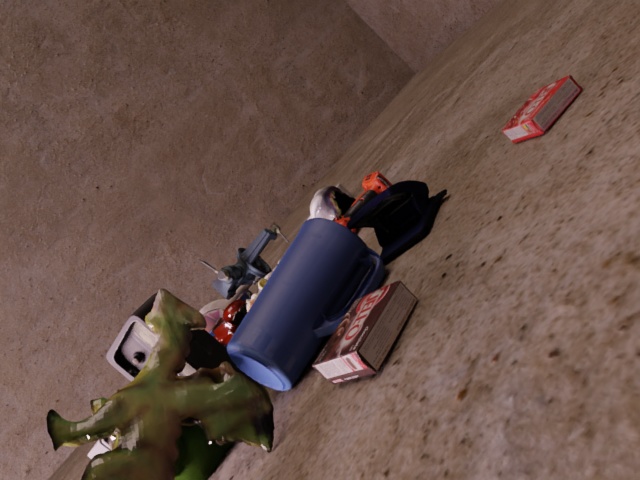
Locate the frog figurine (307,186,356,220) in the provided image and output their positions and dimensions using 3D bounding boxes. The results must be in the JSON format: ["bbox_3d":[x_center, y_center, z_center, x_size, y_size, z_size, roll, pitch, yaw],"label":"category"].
[{"bbox_3d":[0.004,-0.070,1.394,0.157,0.141,0.121,-27,-53,36],"label":"frog figurine"}]

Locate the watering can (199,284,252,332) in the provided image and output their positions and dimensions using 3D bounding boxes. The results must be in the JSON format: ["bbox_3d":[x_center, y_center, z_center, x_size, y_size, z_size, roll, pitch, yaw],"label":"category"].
[{"bbox_3d":[-0.296,0.220,1.549,0.103,0.349,0.225,43,-4,-9],"label":"watering can"}]

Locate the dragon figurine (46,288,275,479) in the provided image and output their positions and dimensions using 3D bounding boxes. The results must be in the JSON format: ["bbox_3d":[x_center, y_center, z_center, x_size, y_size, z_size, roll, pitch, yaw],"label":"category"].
[{"bbox_3d":[-0.171,0.239,0.601,0.243,0.419,0.119,-21,-36,-6],"label":"dragon figurine"}]
